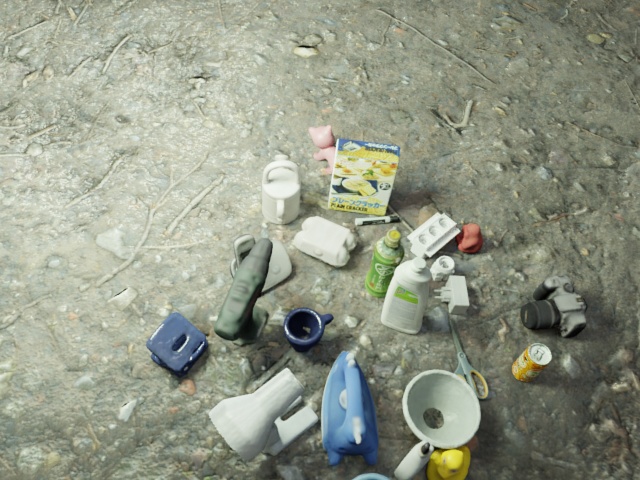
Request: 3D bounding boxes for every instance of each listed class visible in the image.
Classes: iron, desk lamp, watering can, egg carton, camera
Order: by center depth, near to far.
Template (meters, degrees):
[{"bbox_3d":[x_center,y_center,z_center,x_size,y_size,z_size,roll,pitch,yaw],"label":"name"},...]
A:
[{"bbox_3d":[-0.105,0.342,1.118,0.204,0.213,0.117,-33,64,-25],"label":"desk lamp"},{"bbox_3d":[0.064,0.326,1.190,0.118,0.141,0.258,0,55,-6],"label":"iron"},{"bbox_3d":[0.557,0.159,1.383,0.137,0.101,0.143,-5,56,-9],"label":"camera"},{"bbox_3d":[0.013,0.005,1.453,0.150,0.069,0.107,23,56,10],"label":"egg carton"},{"bbox_3d":[-0.101,-0.141,1.467,0.101,0.194,0.172,-17,58,-17],"label":"watering can"}]

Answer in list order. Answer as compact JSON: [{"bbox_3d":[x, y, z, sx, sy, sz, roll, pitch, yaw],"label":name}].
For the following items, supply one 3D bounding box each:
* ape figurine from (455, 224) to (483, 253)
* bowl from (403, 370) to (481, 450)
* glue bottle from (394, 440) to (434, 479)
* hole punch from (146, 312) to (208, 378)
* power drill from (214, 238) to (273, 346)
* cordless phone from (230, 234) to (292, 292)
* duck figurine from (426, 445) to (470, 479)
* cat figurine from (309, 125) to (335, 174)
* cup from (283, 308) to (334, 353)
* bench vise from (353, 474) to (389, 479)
[{"bbox_3d":[0.392,-0.010,1.490,0.076,0.092,0.078,32,58,16],"label":"ape figurine"},{"bbox_3d":[0.252,0.368,1.221,0.167,0.075,0.167,3,55,-4],"label":"bowl"},{"bbox_3d":[0.192,0.424,1.116,0.037,0.173,0.078,39,61,20],"label":"glue bottle"},{"bbox_3d":[-0.309,0.227,1.251,0.101,0.091,0.109,28,57,14],"label":"hole punch"},{"bbox_3d":[-0.160,0.133,1.261,0.075,0.208,0.230,18,55,7],"label":"power drill"},{"bbox_3d":[-0.140,0.039,1.343,0.148,0.185,0.094,-30,63,-24],"label":"cordless phone"},{"bbox_3d":[0.268,0.450,1.159,0.105,0.086,0.077,-33,64,-25],"label":"duck figurine"},{"bbox_3d":[0.023,-0.268,1.615,0.067,0.118,0.127,-32,64,-24],"label":"cat figurine"},{"bbox_3d":[-0.027,0.207,1.292,0.118,0.095,0.091,-19,59,-18],"label":"cup"},{"bbox_3d":[0.131,0.477,1.044,0.207,0.220,0.121,-9,56,-12],"label":"bench vise"}]
